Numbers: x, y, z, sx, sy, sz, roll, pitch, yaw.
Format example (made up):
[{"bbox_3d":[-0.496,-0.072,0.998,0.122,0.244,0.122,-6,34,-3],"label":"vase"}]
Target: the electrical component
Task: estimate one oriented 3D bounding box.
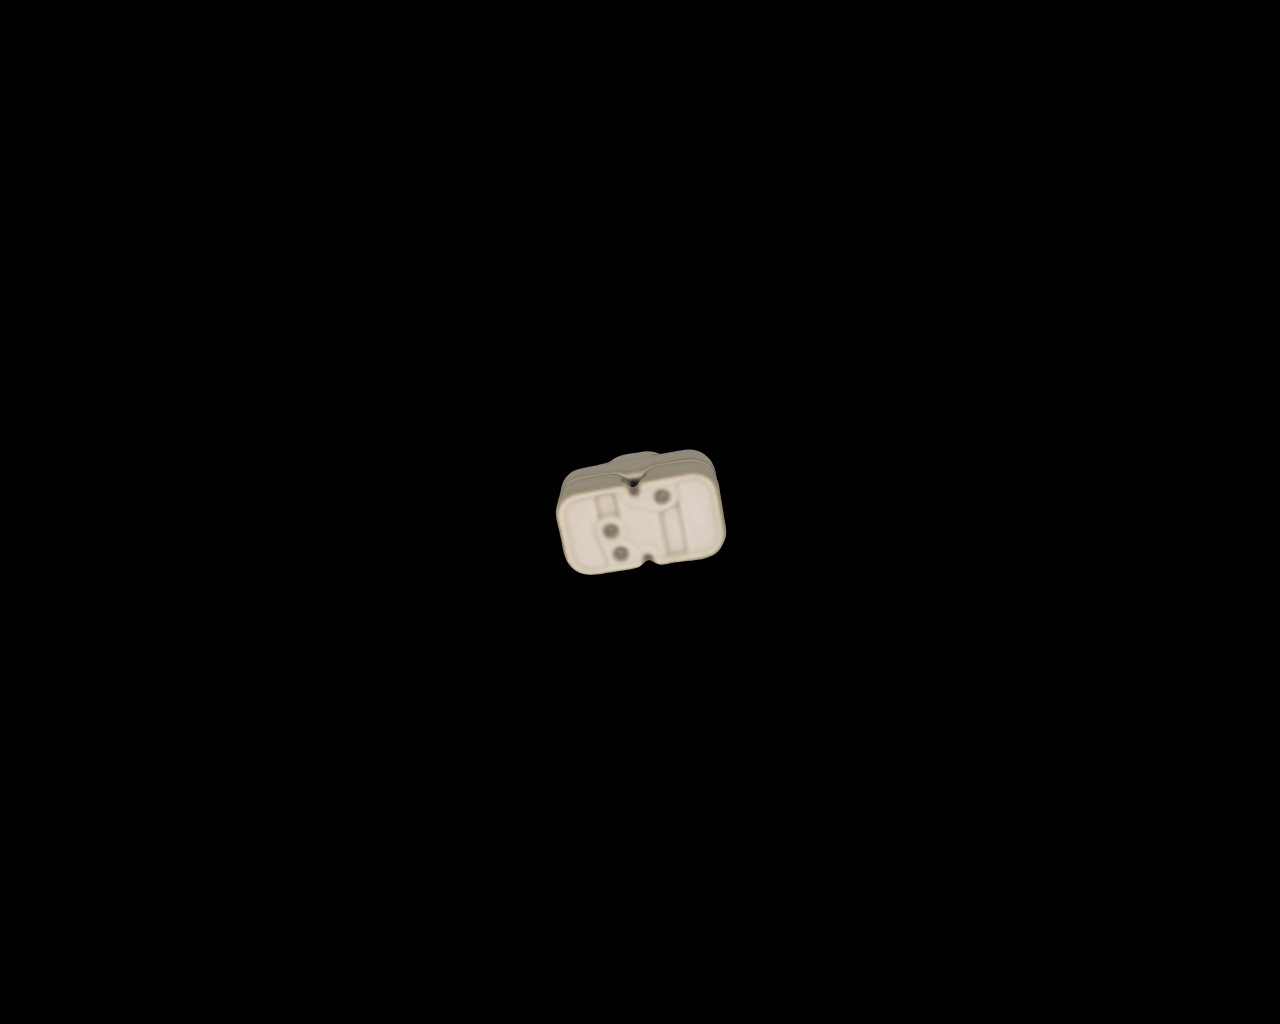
[{"bbox_3d":[0.001,-0.003,0.650,0.095,0.053,0.059,-10,20,3],"label":"electrical component"}]
